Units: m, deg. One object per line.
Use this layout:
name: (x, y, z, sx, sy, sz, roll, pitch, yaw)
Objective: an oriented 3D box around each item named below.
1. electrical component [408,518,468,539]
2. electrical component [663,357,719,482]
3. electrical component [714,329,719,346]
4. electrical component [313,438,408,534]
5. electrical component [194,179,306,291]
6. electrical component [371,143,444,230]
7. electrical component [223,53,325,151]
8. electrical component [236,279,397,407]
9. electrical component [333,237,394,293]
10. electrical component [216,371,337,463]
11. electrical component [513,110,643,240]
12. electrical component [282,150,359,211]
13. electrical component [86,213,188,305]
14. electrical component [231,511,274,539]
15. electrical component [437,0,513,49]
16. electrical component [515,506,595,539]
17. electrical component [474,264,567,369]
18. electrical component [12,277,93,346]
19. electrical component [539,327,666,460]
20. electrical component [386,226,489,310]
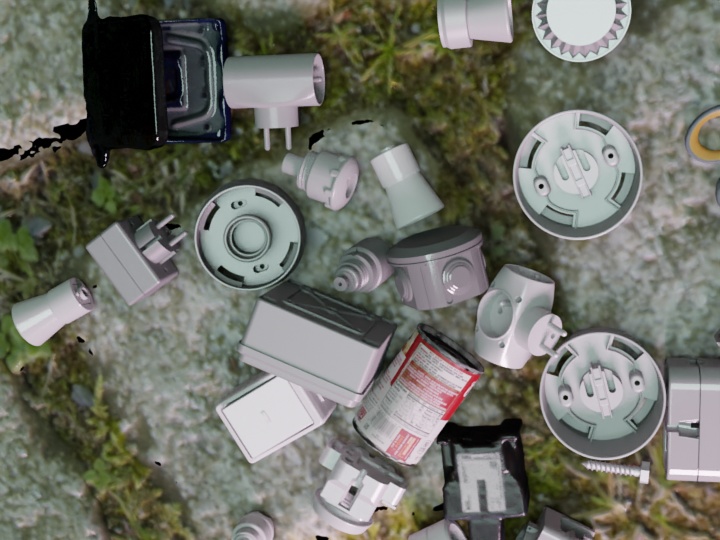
electrical component: (0.079, 0.293, 0.946, 0.074, 0.052, 0.138, -29, 94, 16)
electrical component: (0.279, 0.121, 0.872, 0.059, 0.054, 0.095, 0, 100, 12)
electrical component: (0.354, 0.036, 0.821, 0.150, 0.089, 0.061, -37, 91, 16)
electrical component: (-0.006, 0.193, 0.943, 0.078, 0.058, 0.057, 29, 102, 5)
electrical component: (-0.096, -0.029, 0.929, 0.099, 0.064, 0.099, 0, 96, -1)
electrical component: (0.037, -0.072, 0.893, 0.044, 0.044, 0.065, -26, 89, 15)
electrical component: (-0.071, -0.140, 0.901, 0.077, 0.043, 0.079, 0, 101, 12)
electrical component: (-0.033, 0.058, 0.897, 0.109, 0.109, 0.056, 23, 101, 7)
electrical component: (0.000, 0.000, 0.898, 0.040, 0.078, 0.040, 8, 111, 23)
electrical component: (-0.068, 0.117, 0.939, 0.096, 0.061, 0.061, -31, 93, 15)
electrical component: (0.172, -0.077, 0.851, 0.099, 0.064, 0.099, 2, 101, 11)
electrical component: (-0.035, -0.081, 0.905, 0.062, 0.048, 0.048, 21, 104, 14)
electrical component: (-0.186, -0.020, 0.945, 0.077, 0.047, 0.065, -36, 92, 15)
electrical component: (-0.100, 0.243, 0.969, 0.035, 0.061, 0.035, 2, 101, 11)
electrical component: (0.092, -0.200, 0.855, 0.055, 0.045, 0.045, -4, 99, 13)
electrical component: (0.157, 0.256, 0.924, 0.056, 0.050, 0.089, 26, 104, 6)
electrical component: (0.137, 0.045, 0.879, 0.079, 0.044, 0.077, 34, 110, 48)
electrical component: (-0.277, 0.035, 0.978, 0.065, 0.044, 0.044, -28, 94, 10)
electrical component: (0.197, 0.097, 0.879, 0.099, 0.064, 0.099, 2, 101, 11)
electrical component: (0.065, -0.003, 0.881, 0.080, 0.080, 0.051, -11, 103, 14)
